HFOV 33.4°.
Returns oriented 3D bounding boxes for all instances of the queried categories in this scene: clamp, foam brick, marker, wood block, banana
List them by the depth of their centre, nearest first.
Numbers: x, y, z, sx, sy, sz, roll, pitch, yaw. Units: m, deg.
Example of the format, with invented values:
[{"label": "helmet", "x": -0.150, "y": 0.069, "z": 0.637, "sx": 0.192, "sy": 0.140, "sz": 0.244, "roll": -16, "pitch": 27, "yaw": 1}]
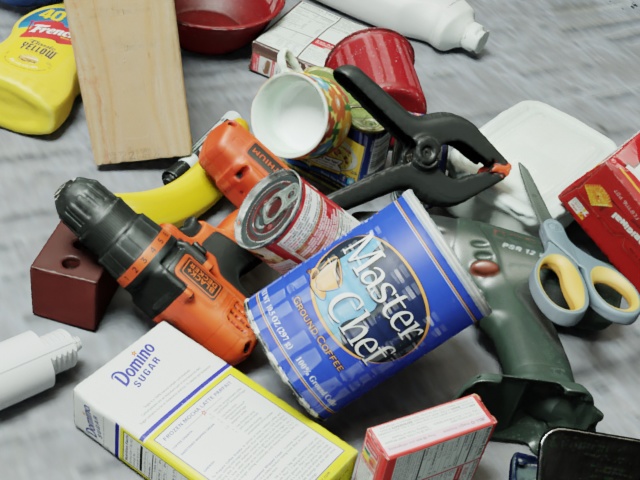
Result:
[{"label": "foam brick", "x": -0.183, "y": 0.021, "z": 0.819, "sx": 0.053, "sy": 0.051, "sz": 0.078, "roll": 14, "pitch": 42, "yaw": 3}, {"label": "clamp", "x": 0.074, "y": -0.062, "z": 0.876, "sx": 0.171, "sy": 0.120, "sz": 0.039, "roll": 18, "pitch": -1, "yaw": -17}, {"label": "banana", "x": -0.120, "y": -0.048, "z": 0.905, "sx": 0.037, "sy": 0.069, "sz": 0.197, "roll": -10, "pitch": 12, "yaw": 46}, {"label": "wood block", "x": -0.166, "y": -0.178, "z": 0.915, "sx": 0.090, "sy": 0.206, "sz": 0.091, "roll": -7, "pitch": 38, "yaw": -6}, {"label": "marker", "x": -0.107, "y": -0.082, "z": 0.975, "sx": 0.020, "sy": 0.020, "sz": 0.121, "roll": 24, "pitch": 43, "yaw": 14}]

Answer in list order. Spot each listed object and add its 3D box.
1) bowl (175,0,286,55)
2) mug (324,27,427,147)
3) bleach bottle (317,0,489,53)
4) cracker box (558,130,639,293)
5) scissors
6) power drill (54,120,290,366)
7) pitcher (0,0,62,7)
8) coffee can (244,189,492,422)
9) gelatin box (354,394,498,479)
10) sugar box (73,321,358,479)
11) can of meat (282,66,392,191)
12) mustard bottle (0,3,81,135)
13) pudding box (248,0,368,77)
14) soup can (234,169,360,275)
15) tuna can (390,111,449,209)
[{"label": "bowl", "x": -0.119, "y": -0.243, "z": 1.124, "sx": 0.162, "sy": 0.055, "sz": 0.162, "roll": 6, "pitch": 42, "yaw": -6}, {"label": "mug", "x": 0.045, "y": -0.139, "z": 1.030, "sx": 0.117, "sy": 0.093, "sz": 0.081, "roll": -22, "pitch": 49, "yaw": 10}, {"label": "bleach bottle", "x": 0.073, "y": -0.276, "z": 1.201, "sx": 0.251, "sy": 0.068, "sz": 0.102, "roll": 33, "pitch": 48, "yaw": 19}, {"label": "cracker box", "x": 0.332, "y": -0.033, "z": 0.939, "sx": 0.213, "sy": 0.072, "sz": 0.164, "roll": -34, "pitch": 82, "yaw": -40}, {"label": "scissors", "x": 0.205, "y": 0.004, "z": 0.856, "sx": 0.096, "sy": 0.016, "sz": 0.201, "roll": 17, "pitch": 37, "yaw": -2}, {"label": "power drill", "x": -0.096, "y": -0.016, "z": 0.831, "sx": 0.184, "sy": 0.057, "sz": 0.187, "roll": 44, "pitch": 42, "yaw": -10}, {"label": "pitcher", "x": -0.224, "y": -0.296, "z": 1.037, "sx": 0.243, "sy": 0.145, "sz": 0.149, "roll": 12, "pitch": 56, "yaw": 44}, {"label": "coffee can", "x": 0.033, "y": 0.046, "z": 0.740, "sx": 0.140, "sy": 0.102, "sz": 0.103, "roll": -34, "pitch": 49, "yaw": 5}, {"label": "gelatin box", "x": 0.068, "y": 0.146, "z": 0.718, "sx": 0.089, "sy": 0.073, "sz": 0.030, "roll": -14, "pitch": 47, "yaw": -26}, {"label": "sugar box", "x": -0.073, "y": 0.134, "z": 0.723, "sx": 0.176, "sy": 0.048, "sz": 0.093, "roll": 29, "pitch": 44, "yaw": 24}, {"label": "can of meat", "x": 0.016, "y": -0.096, "z": 0.969, "sx": 0.102, "sy": 0.084, "sz": 0.057, "roll": 30, "pitch": 44, "yaw": 20}, {"label": "mustard bottle", "x": -0.253, "y": -0.177, "z": 1.019, "sx": 0.096, "sy": 0.058, "sz": 0.191, "roll": 20, "pitch": 41, "yaw": 6}, {"label": "pudding box", "x": -0.009, "y": -0.200, "z": 1.115, "sx": 0.090, "sy": 0.039, "sz": 0.113, "roll": 24, "pitch": 41, "yaw": 15}, {"label": "soup can", "x": -0.005, "y": 0.001, "z": 0.806, "sx": 0.102, "sy": 0.069, "sz": 0.068, "roll": 36, "pitch": 29, "yaw": -34}, {"label": "tuna can", "x": 0.088, "y": -0.071, "z": 0.956, "sx": 0.033, "sy": 0.086, "sz": 0.086, "roll": 6, "pitch": 42, "yaw": -8}]
